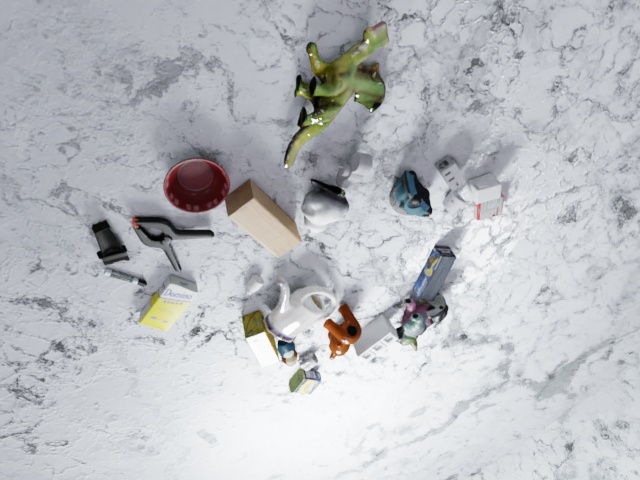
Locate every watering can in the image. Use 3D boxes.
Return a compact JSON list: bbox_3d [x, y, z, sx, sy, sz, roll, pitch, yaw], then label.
[{"bbox_3d":[-0.086,0.210,1.593,0.222,0.106,0.344,-42,144,15],"label":"watering can"}]

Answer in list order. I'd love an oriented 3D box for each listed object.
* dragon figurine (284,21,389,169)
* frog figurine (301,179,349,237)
[{"bbox_3d":[0.057,-0.340,1.245,0.243,0.125,0.401,-4,138,-26],"label":"dragon figurine"},{"bbox_3d":[0.004,-0.071,1.416,0.137,0.124,0.157,5,115,-45],"label":"frog figurine"}]
